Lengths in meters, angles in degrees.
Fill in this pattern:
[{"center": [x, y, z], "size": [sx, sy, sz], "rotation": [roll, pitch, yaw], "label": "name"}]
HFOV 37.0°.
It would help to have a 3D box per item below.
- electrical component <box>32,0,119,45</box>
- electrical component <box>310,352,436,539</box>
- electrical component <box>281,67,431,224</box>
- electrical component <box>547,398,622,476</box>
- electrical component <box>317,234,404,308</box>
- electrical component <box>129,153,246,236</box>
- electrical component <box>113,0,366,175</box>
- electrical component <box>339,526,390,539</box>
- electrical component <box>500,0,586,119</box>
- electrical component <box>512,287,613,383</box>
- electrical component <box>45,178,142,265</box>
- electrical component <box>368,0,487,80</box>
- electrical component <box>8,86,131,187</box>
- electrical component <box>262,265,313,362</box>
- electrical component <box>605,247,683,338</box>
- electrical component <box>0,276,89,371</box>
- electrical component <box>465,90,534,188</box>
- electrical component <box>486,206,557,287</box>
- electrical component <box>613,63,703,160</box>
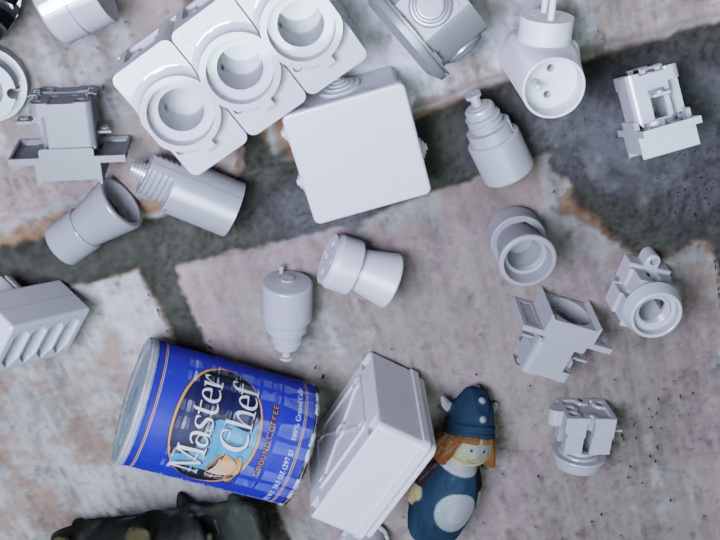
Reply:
[{"center": [-0.191, -0.220, 0.687], "size": [0.074, 0.052, 0.138], "rotation": [-24, 119, 7], "label": "electrical component"}, {"center": [0.007, 0.142, 0.880], "size": [0.056, 0.108, 0.108], "rotation": [27, 113, -16], "label": "electrical component"}, {"center": [-0.003, -0.092, 0.781], "size": [0.100, 0.048, 0.099], "rotation": [-15, 120, 3], "label": "electrical component"}, {"center": [0.193, 0.145, 0.938], "size": [0.066, 0.048, 0.055], "rotation": [2, 111, -7], "label": "electrical component"}, {"center": [0.000, 0.000, 0.836], "size": [0.055, 0.045, 0.045], "rotation": [19, 115, -16], "label": "electrical component"}, {"center": [-0.130, -0.059, 0.789], "size": [0.081, 0.043, 0.043], "rotation": [22, 115, -18], "label": "electrical component"}, {"center": [-0.082, -0.145, 0.735], "size": [0.150, 0.061, 0.089], "rotation": [-33, 117, 12], "label": "electrical component"}, {"center": [0.006, 0.263, 0.974], "size": [0.048, 0.062, 0.048], "rotation": [-3, 119, -5], "label": "electrical component"}, {"center": [0.128, -0.155, 0.743], "size": [0.044, 0.077, 0.079], "rotation": [-1, 119, -6], "label": "electrical component"}, {"center": [0.161, 0.056, 0.886], "size": [0.081, 0.042, 0.063], "rotation": [16, 118, -14], "label": "electrical component"}, {"center": [-0.201, -0.033, 0.799], "size": [0.065, 0.044, 0.044], "rotation": [-33, 118, 17], "label": "electrical component"}, {"center": [0.045, -0.172, 0.725], "size": [0.051, 0.080, 0.080], "rotation": [-40, 116, 10], "label": "electrical component"}, {"center": [-0.206, -0.097, 0.761], "size": [0.081, 0.042, 0.063], "rotation": [-3, 118, -5], "label": "electrical component"}, {"center": [-0.058, 0.037, 0.853], "size": [0.040, 0.040, 0.078], "rotation": [0, 119, -6], "label": "electrical component"}, {"center": [0.230, 0.023, 0.867], "size": [0.048, 0.055, 0.066], "rotation": [12, 117, -12], "label": "electrical component"}, {"center": [-0.265, 0.030, 0.813], "size": [0.076, 0.083, 0.047], "rotation": [40, 113, 17], "label": "electrical component"}, {"center": [0.098, -0.097, 0.794], "size": [0.040, 0.040, 0.078], "rotation": [-26, 118, 8], "label": "electrical component"}, {"center": [0.124, -0.019, 0.832], "size": [0.045, 0.055, 0.045], "rotation": [-3, 119, -5], "label": "electrical component"}, {"center": [0.213, -0.116, 0.780], "size": [0.042, 0.081, 0.063], "rotation": [-15, 97, 2], "label": "electrical component"}]
